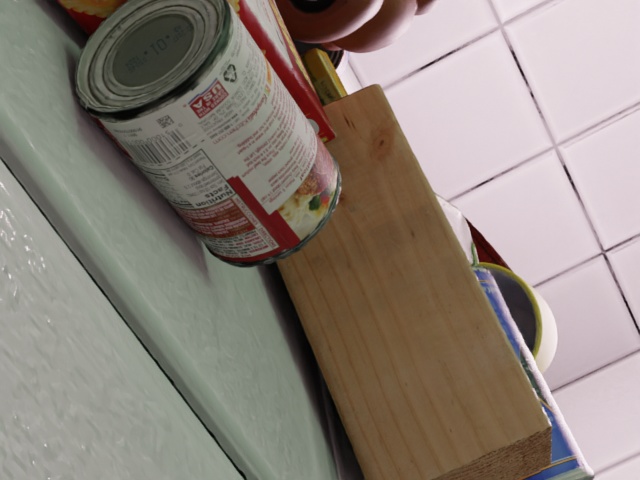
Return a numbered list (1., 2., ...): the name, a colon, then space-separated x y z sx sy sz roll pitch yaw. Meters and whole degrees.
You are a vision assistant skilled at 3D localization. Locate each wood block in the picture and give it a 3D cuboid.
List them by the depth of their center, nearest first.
1. wood block: 0.037 0.035 0.567 0.090 0.090 0.206 61 5 -65

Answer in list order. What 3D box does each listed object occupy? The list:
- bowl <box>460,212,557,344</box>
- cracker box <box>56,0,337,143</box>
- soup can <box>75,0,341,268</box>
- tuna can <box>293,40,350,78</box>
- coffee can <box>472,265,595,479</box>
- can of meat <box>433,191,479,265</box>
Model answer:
1. bowl: 0.132 0.044 0.920 0.162 0.055 0.162 53 -2 2
2. cracker box: -0.080 -0.143 0.502 0.164 0.072 0.213 68 8 28
3. soup can: -0.042 -0.044 0.426 0.102 0.068 0.068 53 13 -47
4. tuna can: -0.018 -0.165 0.917 0.086 0.086 0.033 64 7 9
5. coffee can: 0.087 0.101 0.648 0.140 0.103 0.102 66 9 21
6. can of meat: 0.048 0.009 0.688 0.102 0.084 0.057 22 57 -63
